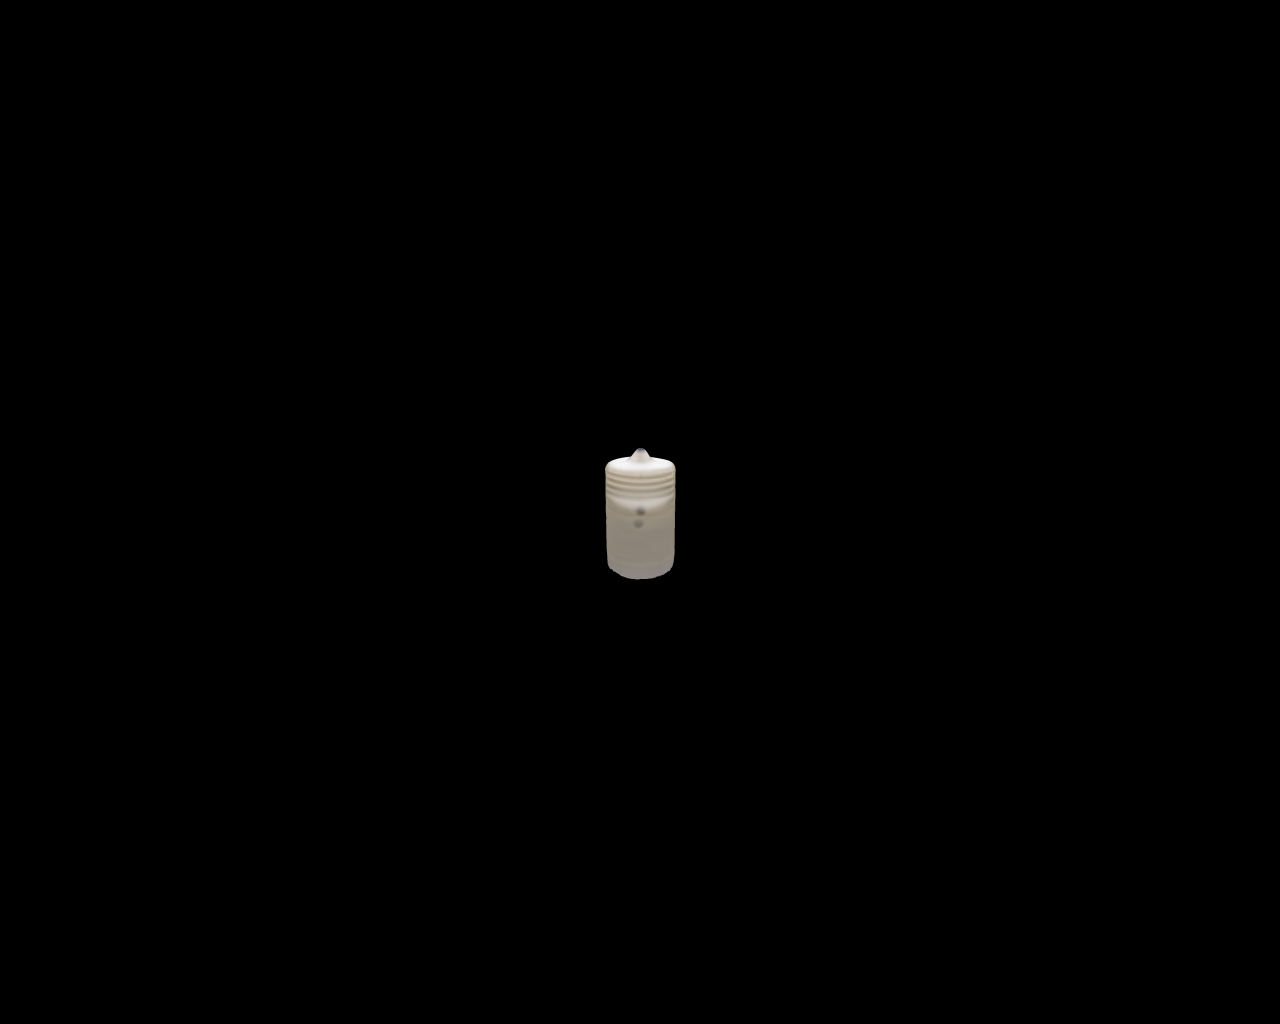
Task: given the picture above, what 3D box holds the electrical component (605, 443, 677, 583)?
[{"bbox_3d":[0.001,-0.003,0.650,0.043,0.080,0.043,0,25,0],"label":"electrical component"}]
